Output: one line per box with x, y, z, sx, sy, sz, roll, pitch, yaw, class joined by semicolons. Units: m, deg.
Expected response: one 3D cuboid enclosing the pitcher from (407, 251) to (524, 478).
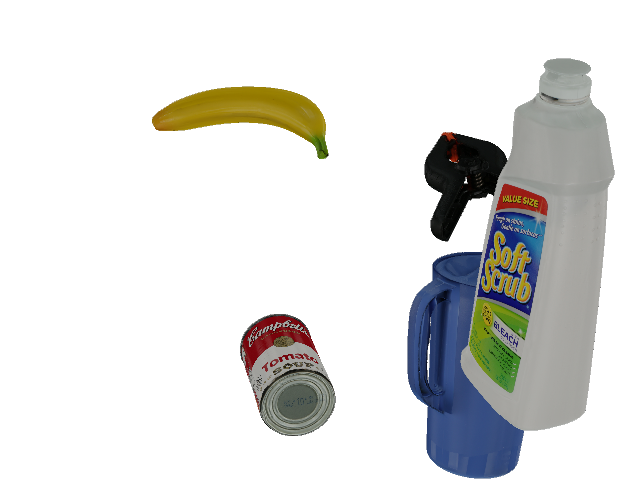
0.174;0.143;1.209;0.149;0.243;0.145;6;17;9;pitcher

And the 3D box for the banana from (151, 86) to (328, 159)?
-0.074;-0.128;1.082;0.198;0.037;0.069;10;46;21;banana

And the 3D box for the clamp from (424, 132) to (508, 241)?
0.153;-0.057;0.992;0.120;0.039;0.171;-4;33;0;clamp

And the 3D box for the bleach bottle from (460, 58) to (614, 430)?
0.146;0.000;0.711;0.068;0.251;0.103;-11;31;-18;bleach bottle

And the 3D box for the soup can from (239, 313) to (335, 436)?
-0.031;0.119;0.948;0.068;0.068;0.102;0;24;-14;soup can
